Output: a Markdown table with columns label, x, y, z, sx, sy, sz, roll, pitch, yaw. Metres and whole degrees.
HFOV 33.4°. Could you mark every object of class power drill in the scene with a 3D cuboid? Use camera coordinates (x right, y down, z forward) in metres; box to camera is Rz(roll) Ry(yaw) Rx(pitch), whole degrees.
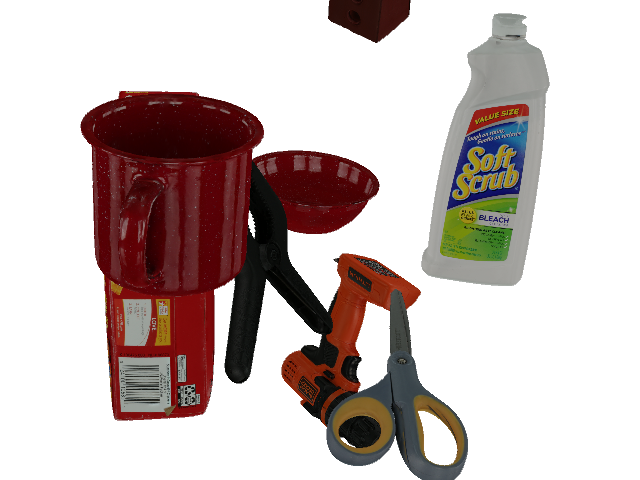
| label | x | y | z | sx | sy | sz | roll | pitch | yaw |
| --- | --- | --- | --- | --- | --- | --- | --- | --- | --- |
| power drill | 0.041 | 0.122 | 1.189 | 0.057 | 0.188 | 0.185 | 13 | 16 | -41 |

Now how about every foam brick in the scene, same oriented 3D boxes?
| label | x | y | z | sx | sy | sz | roll | pitch | yaw |
| --- | --- | --- | --- | --- | --- | --- | --- | --- | --- |
| foam brick | 0.042 | -0.213 | 0.876 | 0.053 | 0.078 | 0.051 | 29 | 55 | 20 |

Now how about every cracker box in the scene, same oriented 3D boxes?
| label | x | y | z | sx | sy | sz | roll | pitch | yaw |
| --- | --- | --- | --- | --- | --- | --- | --- | --- | --- |
| cracker box | -0.115 | 0.002 | 0.777 | 0.072 | 0.164 | 0.214 | -1 | 27 | -6 |

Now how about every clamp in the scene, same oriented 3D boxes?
| label | x | y | z | sx | sy | sz | roll | pitch | yaw |
| --- | --- | --- | --- | --- | --- | --- | --- | --- | --- |
| clamp | -0.052 | 0.019 | 1.032 | 0.036 | 0.210 | 0.164 | -10 | 0 | 33 |

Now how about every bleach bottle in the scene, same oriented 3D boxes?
| label | x | y | z | sx | sy | sz | roll | pitch | yaw |
| --- | --- | --- | --- | --- | --- | --- | --- | --- | --- |
| bleach bottle | 0.156 | -0.086 | 1.004 | 0.103 | 0.251 | 0.068 | 8 | 21 | 12 |

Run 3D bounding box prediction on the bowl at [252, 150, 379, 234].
| label | x | y | z | sx | sy | sz | roll | pitch | yaw |
| --- | --- | --- | --- | --- | --- | --- | --- | --- | --- |
| bowl | -0.014 | -0.052 | 1.260 | 0.162 | 0.055 | 0.162 | 6 | 26 | -3 |

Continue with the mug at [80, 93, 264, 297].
| label | x | y | z | sx | sy | sz | roll | pitch | yaw |
| --- | --- | --- | --- | --- | --- | --- | --- | --- | --- |
| mug | -0.080 | -0.018 | 0.552 | 0.093 | 0.081 | 0.117 | 7 | 28 | 4 |

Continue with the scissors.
| label | x | y | z | sx | sy | sz | roll | pitch | yaw |
| --- | --- | --- | --- | --- | --- | --- | --- | --- | --- |
| scissors | 0.038 | 0.091 | 0.715 | 0.096 | 0.016 | 0.202 | -3 | 31 | -14 |
